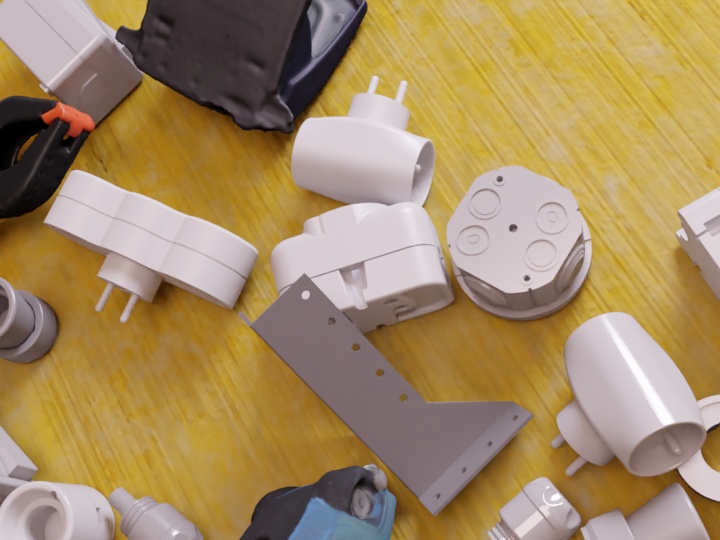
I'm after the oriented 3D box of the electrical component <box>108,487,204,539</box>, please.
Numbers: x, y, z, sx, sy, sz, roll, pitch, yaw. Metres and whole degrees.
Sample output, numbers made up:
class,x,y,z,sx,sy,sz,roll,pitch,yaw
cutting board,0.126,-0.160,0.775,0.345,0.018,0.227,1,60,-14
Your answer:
class,x,y,z,sx,sy,sz,roll,pitch,yaw
electrical component,-0.121,0.148,0.619,0.061,0.035,0.035,35,84,24

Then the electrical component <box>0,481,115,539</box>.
class,x,y,z,sx,sy,sz,roll,pitch,yaw
electrical component,-0.178,0.150,0.626,0.055,0.047,0.055,-4,72,13

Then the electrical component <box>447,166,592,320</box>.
class,x,y,z,sx,sy,sz,roll,pitch,yaw
electrical component,0.089,-0.015,0.607,0.080,0.051,0.080,-4,72,13

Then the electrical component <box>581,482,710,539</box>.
class,x,y,z,sx,sy,sz,roll,pitch,yaw
electrical component,0.146,0.139,0.546,0.055,0.045,0.045,-25,68,6

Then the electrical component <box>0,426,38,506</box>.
class,x,y,z,sx,sy,sz,roll,pitch,yaw
electrical component,-0.240,0.119,0.644,0.061,0.061,0.096,-41,68,-1

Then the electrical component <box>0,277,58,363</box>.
class,x,y,z,sx,sy,sz,roll,pitch,yaw
electrical component,-0.220,0.032,0.670,0.045,0.055,0.045,-4,72,13

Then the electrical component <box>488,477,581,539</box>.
class,x,y,z,sx,sy,sz,roll,pitch,yaw
electrical component,0.085,0.140,0.567,0.061,0.035,0.035,-41,67,2

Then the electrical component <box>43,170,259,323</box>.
class,x,y,z,sx,sy,sz,roll,pitch,yaw
electrical component,-0.137,-0.004,0.662,0.138,0.052,0.073,22,80,20

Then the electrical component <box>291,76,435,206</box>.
class,x,y,z,sx,sy,sz,roll,pitch,yaw
electrical component,0.007,-0.080,0.653,0.077,0.044,0.079,13,77,18

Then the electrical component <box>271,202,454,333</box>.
class,x,y,z,sx,sy,sz,roll,pitch,yaw
electrical component,0.000,0.000,0.623,0.095,0.053,0.059,-18,69,9

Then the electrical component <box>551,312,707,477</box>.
class,x,y,z,sx,sy,sz,roll,pitch,yaw
electrical component,0.131,0.076,0.567,0.079,0.043,0.077,-50,40,26

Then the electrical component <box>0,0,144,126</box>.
class,x,y,z,sx,sy,sz,roll,pitch,yaw
electrical component,-0.199,-0.154,0.721,0.061,0.061,0.096,-45,68,-2

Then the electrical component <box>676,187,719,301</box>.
class,x,y,z,sx,sy,sz,roll,pitch,yaw
electrical component,0.217,-0.003,0.569,0.056,0.050,0.089,-30,67,4
